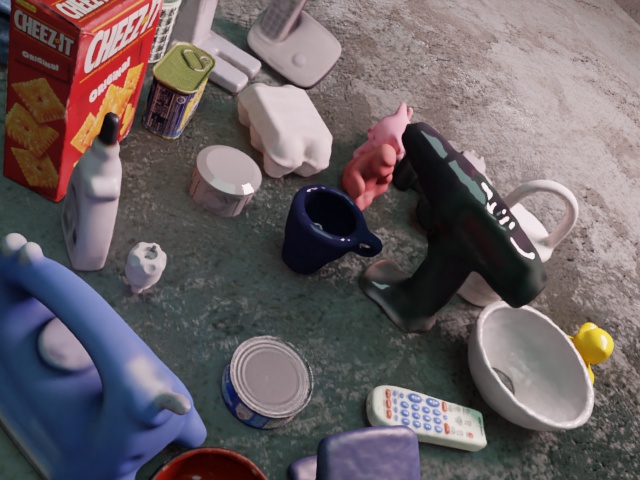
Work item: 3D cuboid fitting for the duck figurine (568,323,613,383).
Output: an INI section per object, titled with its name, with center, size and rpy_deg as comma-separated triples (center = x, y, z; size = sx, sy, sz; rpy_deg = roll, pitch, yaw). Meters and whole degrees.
[duck figurine]
center = 0.349, 0.155, 0.761
size = 0.077, 0.086, 0.105
rpy_deg = 32, 42, -3

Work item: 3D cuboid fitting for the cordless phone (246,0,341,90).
[cordless phone]
center = -0.022, -0.348, 0.904
size = 0.147, 0.185, 0.094
rpy_deg = 38, 42, 4

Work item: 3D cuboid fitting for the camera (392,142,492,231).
[camera]
center = 0.183, -0.083, 0.859
size = 0.143, 0.100, 0.137
rpy_deg = 36, 42, 1

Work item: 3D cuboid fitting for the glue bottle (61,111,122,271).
[glue bottle]
center = -0.206, -0.049, 0.527
size = 0.037, 0.173, 0.078
rpy_deg = -3, 54, -34

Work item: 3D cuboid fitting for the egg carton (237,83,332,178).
[egg carton]
center = -0.049, -0.154, 0.798
size = 0.107, 0.069, 0.150
rpy_deg = -8, 57, -37

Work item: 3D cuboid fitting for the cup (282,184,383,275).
[cup]
center = 0.006, 0.002, 0.674
size = 0.118, 0.095, 0.092
rpy_deg = 28, 43, -7

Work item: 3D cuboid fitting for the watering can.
[watering can]
center = 0.258, 0.003, 0.759
size = 0.101, 0.194, 0.172
rpy_deg = 15, 46, -20

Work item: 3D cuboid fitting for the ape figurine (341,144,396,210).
[ape figurine]
center = 0.074, -0.097, 0.808
size = 0.078, 0.092, 0.076
rpy_deg = 2, 52, -31

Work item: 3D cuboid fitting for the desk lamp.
[desk lamp]
center = -0.152, -0.358, 0.808
size = 0.203, 0.213, 0.118
rpy_deg = 30, 42, -6

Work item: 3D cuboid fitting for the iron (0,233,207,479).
[iron]
center = -0.196, 0.075, 0.445
size = 0.258, 0.141, 0.119
rpy_deg = 44, 43, 9

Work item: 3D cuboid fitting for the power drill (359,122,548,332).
[power drill]
center = 0.137, 0.007, 0.668
size = 0.229, 0.208, 0.076
rpy_deg = 44, 43, 10

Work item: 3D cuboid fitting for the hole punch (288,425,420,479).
[hole punch]
center = 0.041, 0.223, 0.500
size = 0.109, 0.091, 0.101
rpy_deg = 3, 51, -30

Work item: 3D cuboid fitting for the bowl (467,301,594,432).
[bowl]
center = 0.240, 0.162, 0.694
size = 0.168, 0.074, 0.167
rpy_deg = 18, 45, -18

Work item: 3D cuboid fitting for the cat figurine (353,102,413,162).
[cat figurine]
center = 0.110, -0.160, 0.869
size = 0.067, 0.117, 0.128
rpy_deg = 36, 42, 2

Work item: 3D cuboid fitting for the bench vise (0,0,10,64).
[bench vise]
center = -0.341, -0.343, 0.671
size = 0.122, 0.219, 0.207
rpy_deg = 0, 53, -32
